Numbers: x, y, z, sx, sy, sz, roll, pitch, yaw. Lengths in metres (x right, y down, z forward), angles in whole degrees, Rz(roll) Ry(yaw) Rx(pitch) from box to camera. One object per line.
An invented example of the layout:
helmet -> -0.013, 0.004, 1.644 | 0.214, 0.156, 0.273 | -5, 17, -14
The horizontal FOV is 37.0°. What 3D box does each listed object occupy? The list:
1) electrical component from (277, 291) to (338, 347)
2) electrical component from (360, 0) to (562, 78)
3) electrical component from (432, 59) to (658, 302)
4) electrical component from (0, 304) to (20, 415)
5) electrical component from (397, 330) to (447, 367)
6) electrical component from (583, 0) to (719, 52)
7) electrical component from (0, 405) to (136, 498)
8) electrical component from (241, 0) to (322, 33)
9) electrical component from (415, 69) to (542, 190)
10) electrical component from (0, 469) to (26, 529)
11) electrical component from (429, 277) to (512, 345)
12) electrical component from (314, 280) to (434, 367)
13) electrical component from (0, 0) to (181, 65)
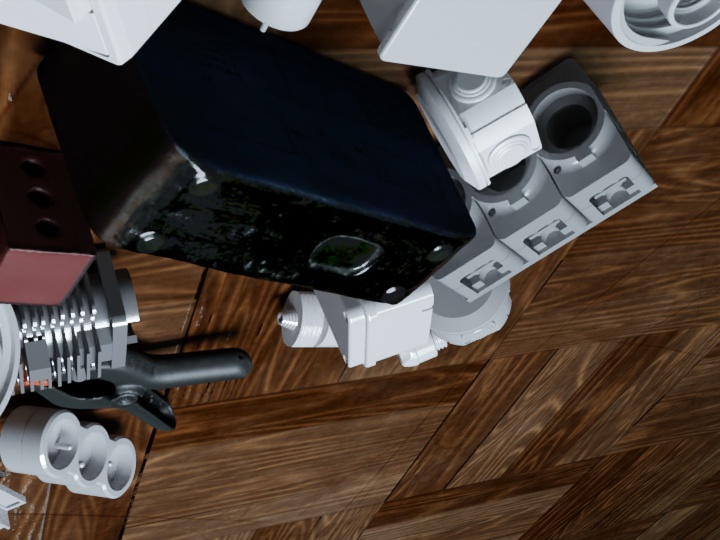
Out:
electrical component -> -0.028, 0.039, 0.840 | 0.081, 0.043, 0.043 | 3, 142, -36
electrical component -> 0.058, -0.156, 0.578 | 0.100, 0.048, 0.099 | 1, 143, -34
electrical component -> 0.105, -0.060, 0.722 | 0.150, 0.089, 0.062 | -33, 148, 19
electrical component -> -0.237, 0.049, 0.601 | 0.060, 0.108, 0.108 | 4, 158, 23
electrical component -> 0.060, 0.060, 0.941 | 0.061, 0.035, 0.035 | -22, 150, -5
electrical component -> 0.182, -0.173, 0.617 | 0.108, 0.060, 0.108 | -16, 149, -10
electrical component -> -0.246, 0.145, 0.865 | 0.074, 0.052, 0.138 | 3, 160, 20
electrical component -> -0.030, -0.154, 0.531 | 0.040, 0.040, 0.078 | 1, 143, -33
electrical component -> 0.071, -0.094, 0.657 | 0.051, 0.080, 0.080 | -30, 149, 3
electrical component -> -0.326, 0.164, 0.830 | 0.079, 0.063, 0.121 | -23, 150, 3
electrical component -> 0.079, 0.017, 0.839 | 0.080, 0.080, 0.051 | -25, 155, 5
electrical component -> 0.000, 0.000, 0.727 | 0.057, 0.113, 0.078 | -18, 150, -12
electrical component -> -0.130, -0.135, 0.450 | 0.061, 0.096, 0.061 | -57, 161, -25
